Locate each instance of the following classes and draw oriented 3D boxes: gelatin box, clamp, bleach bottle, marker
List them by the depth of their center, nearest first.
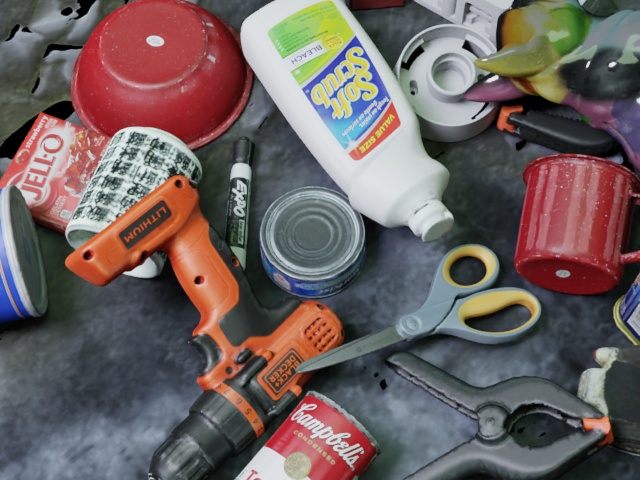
[{"bbox_3d":[0.119,0.127,0.768,0.171,0.039,0.120,-10,67,11],"label":"clamp"},{"bbox_3d":[0.034,-0.100,0.861,0.102,0.068,0.251,-28,60,-12],"label":"bleach bottle"},{"bbox_3d":[-0.066,-0.031,0.873,0.020,0.020,0.121,2,64,2],"label":"marker"},{"bbox_3d":[-0.217,-0.054,0.882,0.073,0.030,0.089,20,66,11],"label":"gelatin box"},{"bbox_3d":[0.256,-0.111,0.893,0.210,0.036,0.164,-16,67,-7],"label":"clamp"}]

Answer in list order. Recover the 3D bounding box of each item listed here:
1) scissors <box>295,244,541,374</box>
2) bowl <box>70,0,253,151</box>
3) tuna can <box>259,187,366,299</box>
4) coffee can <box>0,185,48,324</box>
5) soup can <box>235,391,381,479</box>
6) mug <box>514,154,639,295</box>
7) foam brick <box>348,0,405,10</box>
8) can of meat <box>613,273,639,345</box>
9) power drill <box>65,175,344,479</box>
[{"bbox_3d":[0.070,0.049,0.811,0.201,0.016,0.096,-4,55,-14],"label":"scissors"},{"bbox_3d":[-0.139,-0.153,0.915,0.162,0.055,0.162,0,64,1],"label":"bowl"},{"bbox_3d":[-0.006,0.001,0.847,0.086,0.034,0.086,-1,64,1],"label":"tuna can"},{"bbox_3d":[-0.289,0.023,0.806,0.140,0.103,0.103,-12,64,-5],"label":"coffee can"},{"bbox_3d":[-0.015,0.166,0.749,0.068,0.068,0.102,36,71,17],"label":"soup can"},{"bbox_3d":[0.205,-0.009,0.811,0.117,0.093,0.081,2,66,31],"label":"mug"},{"bbox_3d":[0.047,-0.255,0.961,0.053,0.051,0.078,-5,64,0],"label":"foam brick"},{"bbox_3d":[0.278,0.031,0.797,0.102,0.084,0.057,-33,69,-14],"label":"can of meat"},{"bbox_3d":[-0.094,0.063,0.765,0.184,0.057,0.187,-43,101,-27],"label":"power drill"}]
